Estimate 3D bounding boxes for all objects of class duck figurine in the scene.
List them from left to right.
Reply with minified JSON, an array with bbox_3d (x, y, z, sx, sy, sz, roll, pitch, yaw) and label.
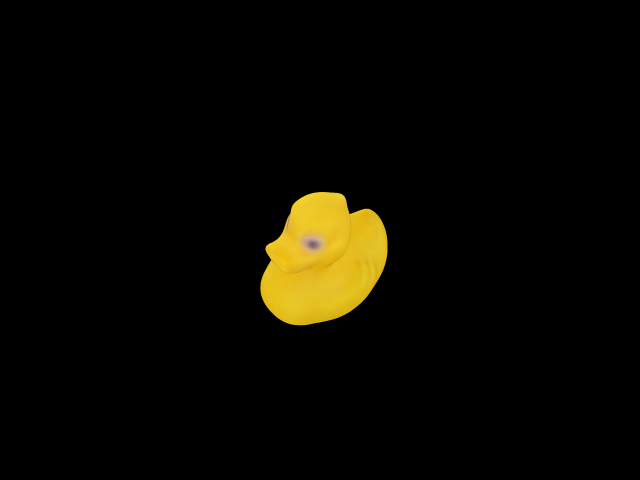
[{"bbox_3d":[0.004,0.001,0.400,0.105,0.086,0.077,-33,58,-23],"label":"duck figurine"}]
